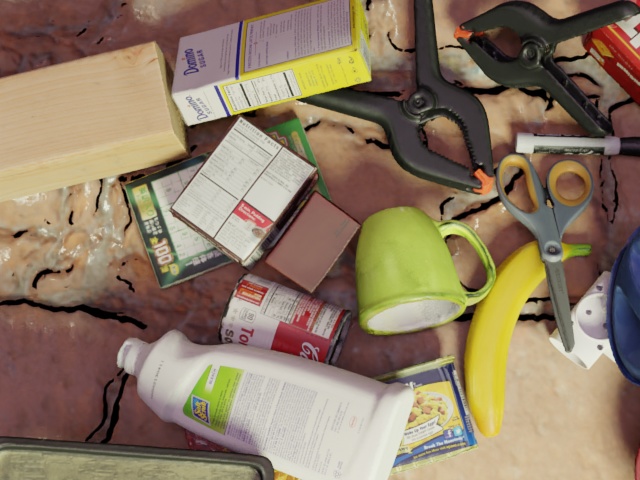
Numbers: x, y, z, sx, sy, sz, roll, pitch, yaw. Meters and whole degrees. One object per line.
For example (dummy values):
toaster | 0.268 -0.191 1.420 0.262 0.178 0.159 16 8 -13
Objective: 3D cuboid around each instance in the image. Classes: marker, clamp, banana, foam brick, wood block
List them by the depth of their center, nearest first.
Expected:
banana | 0.168 0.073 0.941 0.070 0.037 0.198 28 83 11
foam brick | -0.006 0.001 0.956 0.053 0.051 0.078 37 92 -3
clamp | 0.204 -0.178 0.957 0.172 0.039 0.120 30 115 23
marker | 0.240 -0.087 0.976 0.121 0.020 0.020 3 79 6
wood block | -0.234 -0.105 0.986 0.206 0.090 0.091 -13 78 2
clamp | 0.095 -0.132 0.989 0.164 0.036 0.210 -45 75 -4

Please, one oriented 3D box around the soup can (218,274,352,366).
soup can | -0.031 0.077 0.943 0.102 0.068 0.068 20 81 9

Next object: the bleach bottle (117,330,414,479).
bleach bottle | -0.055 0.129 0.896 0.251 0.068 0.102 19 90 18

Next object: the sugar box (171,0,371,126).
sugar box | -0.044 -0.165 0.974 0.176 0.048 0.093 -14 43 14

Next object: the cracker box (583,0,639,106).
cracker box | 0.375 -0.195 0.959 0.213 0.072 0.164 -40 77 -3

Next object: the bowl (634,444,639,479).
bowl | 0.340 0.201 0.891 0.162 0.055 0.162 -1 79 5

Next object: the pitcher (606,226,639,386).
pitcher | 0.367 0.069 0.856 0.242 0.145 0.149 6 103 -10

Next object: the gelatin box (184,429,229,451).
gelatin box | -0.089 0.152 0.952 0.073 0.030 0.089 -23 78 0

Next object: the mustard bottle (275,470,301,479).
mustard bottle | -0.033 0.240 0.915 0.191 0.058 0.096 -11 79 3

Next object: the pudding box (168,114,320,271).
pudding box | -0.068 -0.043 0.970 0.090 0.039 0.113 36 83 10

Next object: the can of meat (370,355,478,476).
can of meat | 0.079 0.153 0.924 0.102 0.057 0.084 -16 80 2

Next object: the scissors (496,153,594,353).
scissors | 0.217 0.001 0.931 0.096 0.016 0.202 -15 58 -9
